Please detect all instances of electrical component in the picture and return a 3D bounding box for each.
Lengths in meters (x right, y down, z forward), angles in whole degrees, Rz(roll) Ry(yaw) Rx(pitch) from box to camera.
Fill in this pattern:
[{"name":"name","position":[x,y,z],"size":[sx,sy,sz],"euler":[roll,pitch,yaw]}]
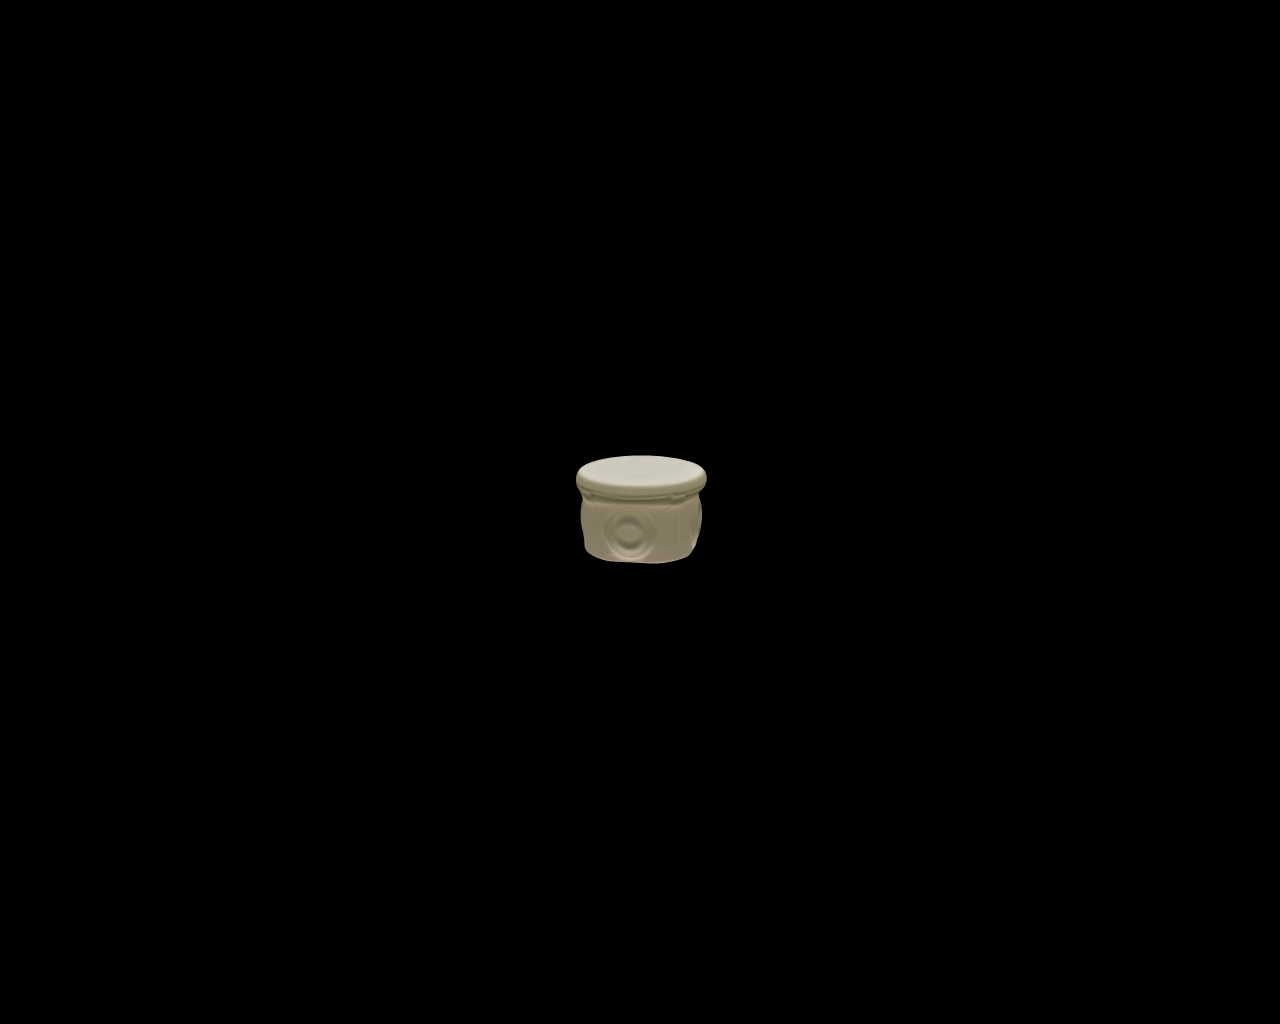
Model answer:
[{"name":"electrical component","position":[0.001,-0.003,0.650],"size":[0.080,0.051,0.080],"euler":[0,16,0]}]
